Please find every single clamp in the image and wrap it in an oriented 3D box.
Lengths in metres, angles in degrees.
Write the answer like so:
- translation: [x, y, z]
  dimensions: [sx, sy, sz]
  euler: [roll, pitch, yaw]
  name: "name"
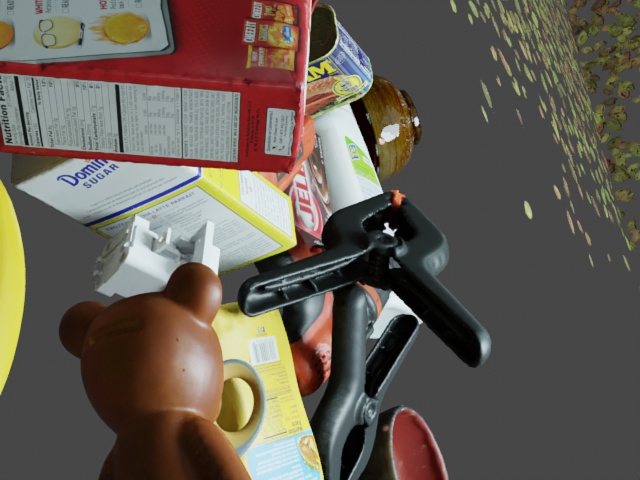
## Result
- translation: [0.032, 0.015, 0.756]
  dimensions: [0.210, 0.164, 0.036]
  euler: [-82, -177, -64]
  name: "clamp"
- translation: [0.021, 0.116, 0.798]
  dimensions: [0.120, 0.039, 0.171]
  euler: [40, 64, -49]
  name: "clamp"

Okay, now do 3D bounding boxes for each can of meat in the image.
- translation: [-0.013, -0.155, 0.962]
  dimensions: [0.083, 0.102, 0.057]
  euler: [38, 38, -55]
  name: "can of meat"

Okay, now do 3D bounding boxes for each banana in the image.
- translation: [-0.176, 0.039, 0.517]
  dimensions: [0.069, 0.037, 0.197]
  euler: [55, 27, -35]
  name: "banana"

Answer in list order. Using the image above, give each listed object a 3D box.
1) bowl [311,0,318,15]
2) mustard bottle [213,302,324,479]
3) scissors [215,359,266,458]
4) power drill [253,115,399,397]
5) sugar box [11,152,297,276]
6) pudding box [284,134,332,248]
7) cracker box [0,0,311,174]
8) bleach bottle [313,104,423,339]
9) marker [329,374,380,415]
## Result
- translation: [-0.059, -0.150, 0.833]
  dimensions: [0.055, 0.162, 0.162]
  euler: [28, 36, -12]
  name: "bowl"
- translation: [-0.041, 0.138, 0.709]
  dimensions: [0.096, 0.058, 0.191]
  euler: [-1, 72, -60]
  name: "mustard bottle"
- translation: [-0.059, 0.159, 0.645]
  dimensions: [0.096, 0.016, 0.202]
  euler: [-17, 84, -23]
  name: "scissors"
- translation: [-0.005, 0.001, 0.836]
  dimensions: [0.184, 0.057, 0.187]
  euler: [-49, 122, -45]
  name: "power drill"
- translation: [-0.099, -0.031, 0.674]
  dimensions: [0.176, 0.093, 0.048]
  euler: [40, 36, -51]
  name: "sugar box"
- translation: [-0.028, -0.051, 0.919]
  dimensions: [0.090, 0.039, 0.113]
  euler: [30, 46, -57]
  name: "pudding box"
- translation: [-0.112, -0.118, 0.573]
  dimensions: [0.072, 0.213, 0.164]
  euler: [96, -3, -48]
  name: "cracker box"
- translation: [0.030, -0.038, 1.012]
  dimensions: [0.102, 0.068, 0.251]
  euler: [32, 41, -61]
  name: "bleach bottle"
- translation: [0.039, 0.148, 0.931]
  dimensions: [0.121, 0.020, 0.020]
  euler: [58, 25, -25]
  name: "marker"
